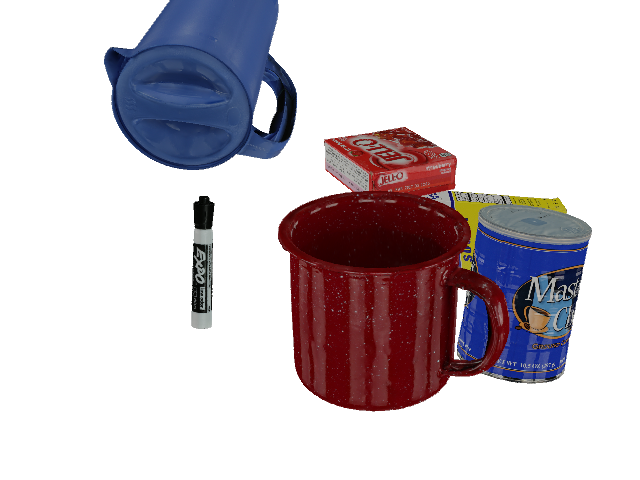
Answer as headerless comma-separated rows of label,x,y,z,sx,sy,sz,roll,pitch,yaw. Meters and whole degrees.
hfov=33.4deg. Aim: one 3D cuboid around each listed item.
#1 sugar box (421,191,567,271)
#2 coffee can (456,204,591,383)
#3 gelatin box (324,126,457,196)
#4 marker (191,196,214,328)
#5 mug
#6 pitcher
sugar box,0.193,-0.007,1.256,0.176,0.093,0.048,3,22,-3
coffee can,0.187,0.047,0.990,0.103,0.140,0.103,6,17,-2
gelatin box,0.053,-0.060,0.829,0.073,0.030,0.089,-11,25,-20
marker,-0.106,0.020,0.964,0.020,0.121,0.020,2,13,-1
mug,0.037,0.033,0.524,0.117,0.081,0.093,12,29,26
pitcher,-0.103,-0.183,1.068,0.145,0.149,0.242,-8,35,16
